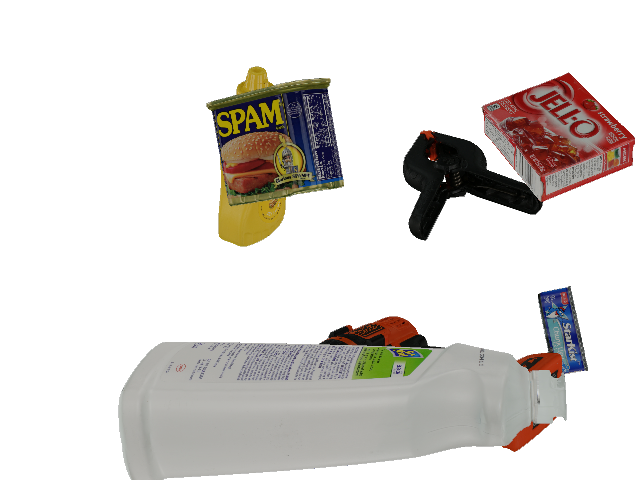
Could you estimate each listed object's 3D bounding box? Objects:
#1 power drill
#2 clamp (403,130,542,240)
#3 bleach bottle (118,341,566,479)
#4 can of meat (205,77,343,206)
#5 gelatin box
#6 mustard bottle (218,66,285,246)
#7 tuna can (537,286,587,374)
[{"bbox_3d":[0.079,0.109,0.831,0.188,0.057,0.184,11,17,31],"label":"power drill"},{"bbox_3d":[0.133,-0.058,0.992,0.120,0.039,0.171,-4,34,-1],"label":"clamp"},{"bbox_3d":[0.017,0.097,0.630,0.251,0.068,0.102,-2,17,10],"label":"bleach bottle"},{"bbox_3d":[-0.034,-0.075,0.829,0.102,0.084,0.057,-7,5,40],"label":"can of meat"},{"bbox_3d":[0.167,-0.075,0.756,0.073,0.030,0.089,-21,46,-8],"label":"gelatin box"},{"bbox_3d":[-0.070,-0.094,1.130,0.058,0.192,0.096,21,39,23],"label":"mustard bottle"},{"bbox_3d":[0.242,0.090,1.065,0.034,0.086,0.086,-12,-3,13],"label":"tuna can"}]
